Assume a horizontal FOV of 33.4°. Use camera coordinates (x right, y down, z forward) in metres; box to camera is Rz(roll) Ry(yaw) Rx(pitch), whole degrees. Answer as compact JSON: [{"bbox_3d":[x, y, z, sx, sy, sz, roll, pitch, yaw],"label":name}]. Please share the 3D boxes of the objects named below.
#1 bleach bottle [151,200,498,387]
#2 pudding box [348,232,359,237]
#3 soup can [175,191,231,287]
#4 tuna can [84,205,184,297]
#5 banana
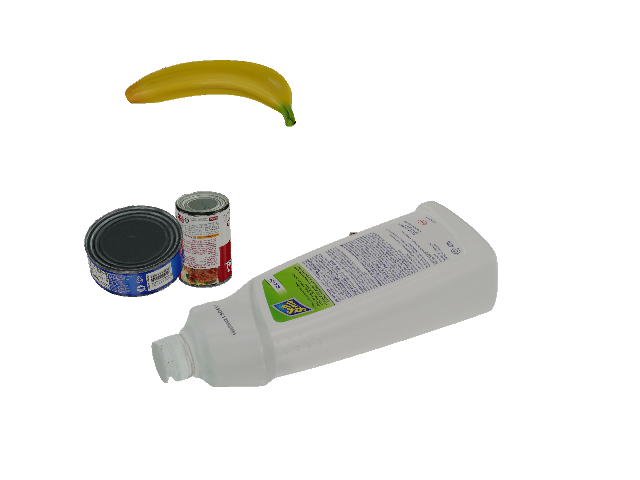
[{"bbox_3d":[-0.001,0.045,0.766,0.250,0.068,0.103,-17,33,-22],"label":"bleach bottle"},{"bbox_3d":[0.076,0.028,1.062,0.113,0.039,0.090,-3,-32,-14],"label":"pudding box"},{"bbox_3d":[-0.145,-0.002,1.321,0.068,0.102,0.068,0,26,0],"label":"soup can"},{"bbox_3d":[-0.163,0.009,0.942,0.086,0.034,0.086,0,43,0],"label":"tuna can"},{"bbox_3d":[-0.111,-0.165,1.141,0.198,0.037,0.069,9,46,18],"label":"banana"}]
